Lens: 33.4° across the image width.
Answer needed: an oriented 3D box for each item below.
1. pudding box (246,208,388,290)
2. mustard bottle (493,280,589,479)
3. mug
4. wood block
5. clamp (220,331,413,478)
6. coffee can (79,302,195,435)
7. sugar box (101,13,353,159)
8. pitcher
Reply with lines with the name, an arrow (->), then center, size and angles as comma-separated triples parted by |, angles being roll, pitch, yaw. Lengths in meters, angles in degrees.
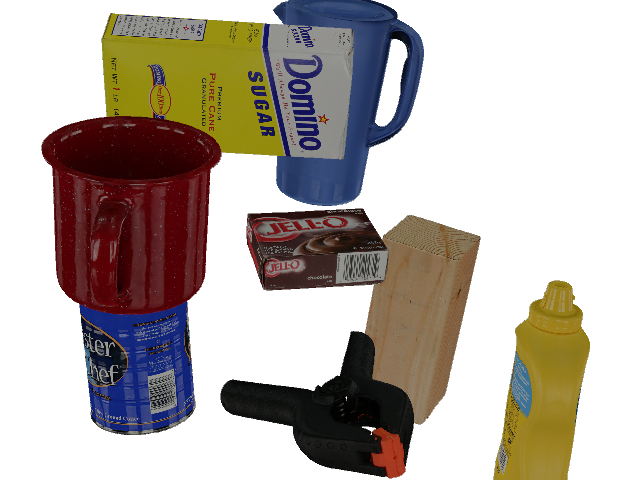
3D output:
pudding box -> -0.005, 0.006, 0.953 | 0.113, 0.039, 0.090 | -1, 27, -13
mustard bottle -> 0.179, 0.123, 0.858 | 0.058, 0.192, 0.096 | 4, 21, 2
mug -> -0.102, -0.008, 0.565 | 0.093, 0.081, 0.117 | 4, 26, -2
wood block -> 0.108, 0.089, 1.211 | 0.090, 0.206, 0.090 | 18, 24, 20
clamp -> 0.001, 0.114, 0.716 | 0.120, 0.039, 0.171 | -23, 19, -8
coffee can -> -0.174, 0.099, 1.018 | 0.103, 0.140, 0.103 | -2, 20, 0
sugar box -> -0.066, -0.110, 0.777 | 0.176, 0.093, 0.048 | 4, 39, 0
pitcher -> 0.021, -0.167, 1.287 | 0.144, 0.243, 0.149 | -6, 28, -26
